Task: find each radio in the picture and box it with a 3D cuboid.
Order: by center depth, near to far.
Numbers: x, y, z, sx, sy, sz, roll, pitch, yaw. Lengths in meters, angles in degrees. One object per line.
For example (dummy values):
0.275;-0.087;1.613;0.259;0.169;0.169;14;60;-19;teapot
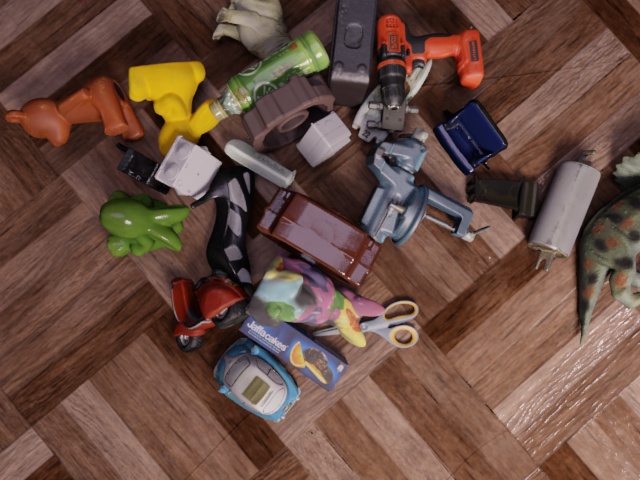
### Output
0.058;-0.371;0.984;0.073;0.131;0.229;5;86;-3;radio

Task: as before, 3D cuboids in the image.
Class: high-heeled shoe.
-0.142;-0.011;1.002;0.145;0.086;0.248;-33;106;-33;high-heeled shoe

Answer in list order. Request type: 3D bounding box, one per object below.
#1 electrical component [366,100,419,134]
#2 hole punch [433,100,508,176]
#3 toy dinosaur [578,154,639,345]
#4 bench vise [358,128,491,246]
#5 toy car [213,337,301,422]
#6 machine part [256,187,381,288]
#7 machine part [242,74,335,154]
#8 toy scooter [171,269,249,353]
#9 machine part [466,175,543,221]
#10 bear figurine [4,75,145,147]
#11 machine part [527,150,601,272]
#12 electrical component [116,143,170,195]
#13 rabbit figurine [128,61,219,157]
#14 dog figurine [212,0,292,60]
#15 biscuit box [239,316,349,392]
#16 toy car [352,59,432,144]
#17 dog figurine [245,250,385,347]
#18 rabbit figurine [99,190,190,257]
0.133;-0.225;0.976;0.094;0.021;0.063;4;91;-5;electrical component
0.259;-0.175;0.979;0.092;0.116;0.142;-38;89;-10;hole punch
0.557;-0.014;0.977;0.405;0.131;0.192;-46;75;1;toy dinosaur
0.183;-0.075;0.970;0.240;0.129;0.223;25;81;-9;bench vise
-0.115;0.255;0.952;0.162;0.103;0.109;41;87;4;toy car
-0.002;-0.003;0.921;0.201;0.201;0.087;32;84;2;machine part
-0.056;-0.222;0.956;0.179;0.179;0.056;-30;84;-3;machine part
-0.210;0.109;0.962;0.184;0.075;0.135;-33;73;26;toy scooter
0.346;-0.083;1.014;0.139;0.039;0.084;12;91;-1;machine part
-0.445;-0.215;0.975;0.196;0.120;0.132;-25;90;-1;bear figurine
0.450;-0.056;0.993;0.079;0.079;0.243;22;86;1;machine part
-0.333;-0.134;0.988;0.119;0.074;0.047;26;85;14;electrical component
-0.261;-0.237;0.996;0.162;0.122;0.173;-5;100;-10;rabbit figurine
-0.084;-0.403;1.012;0.190;0.121;0.172;26;89;-13;dog figurine
-0.047;0.191;0.977;0.203;0.059;0.063;34;86;2;biscuit box
0.136;-0.272;1.015;0.073;0.056;0.201;34;86;1;toy car
-0.002;0.112;0.916;0.219;0.191;0.108;25;102;-2;dog figurine
-0.313;-0.023;0.935;0.159;0.170;0.121;10;86;1;rabbit figurine
